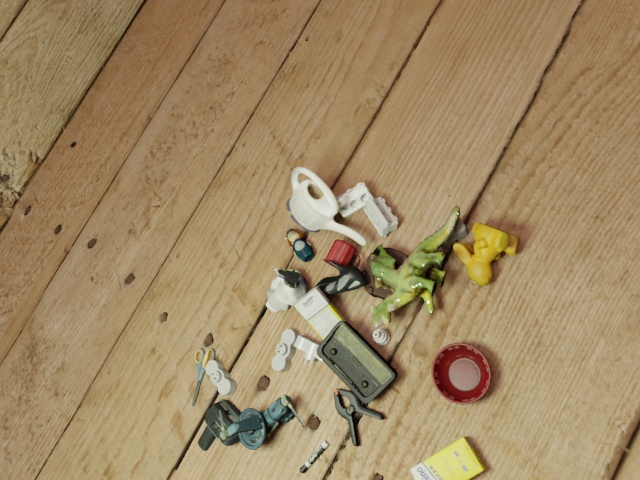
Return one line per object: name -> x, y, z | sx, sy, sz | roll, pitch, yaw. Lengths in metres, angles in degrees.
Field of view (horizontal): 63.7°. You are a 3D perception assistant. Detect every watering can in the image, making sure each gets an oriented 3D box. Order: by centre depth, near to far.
watering can -> 0.005, -0.087, 1.735 | 0.105, 0.220, 0.349 | -34, 84, -32

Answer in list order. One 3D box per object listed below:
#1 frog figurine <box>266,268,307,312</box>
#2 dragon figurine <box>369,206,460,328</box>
frog figurine -> -0.114, 0.182, 1.752 | 0.138, 0.124, 0.156 | 31, 123, 25
dragon figurine -> 0.255, 0.074, 1.530 | 0.243, 0.120, 0.414 | 13, 77, 29
